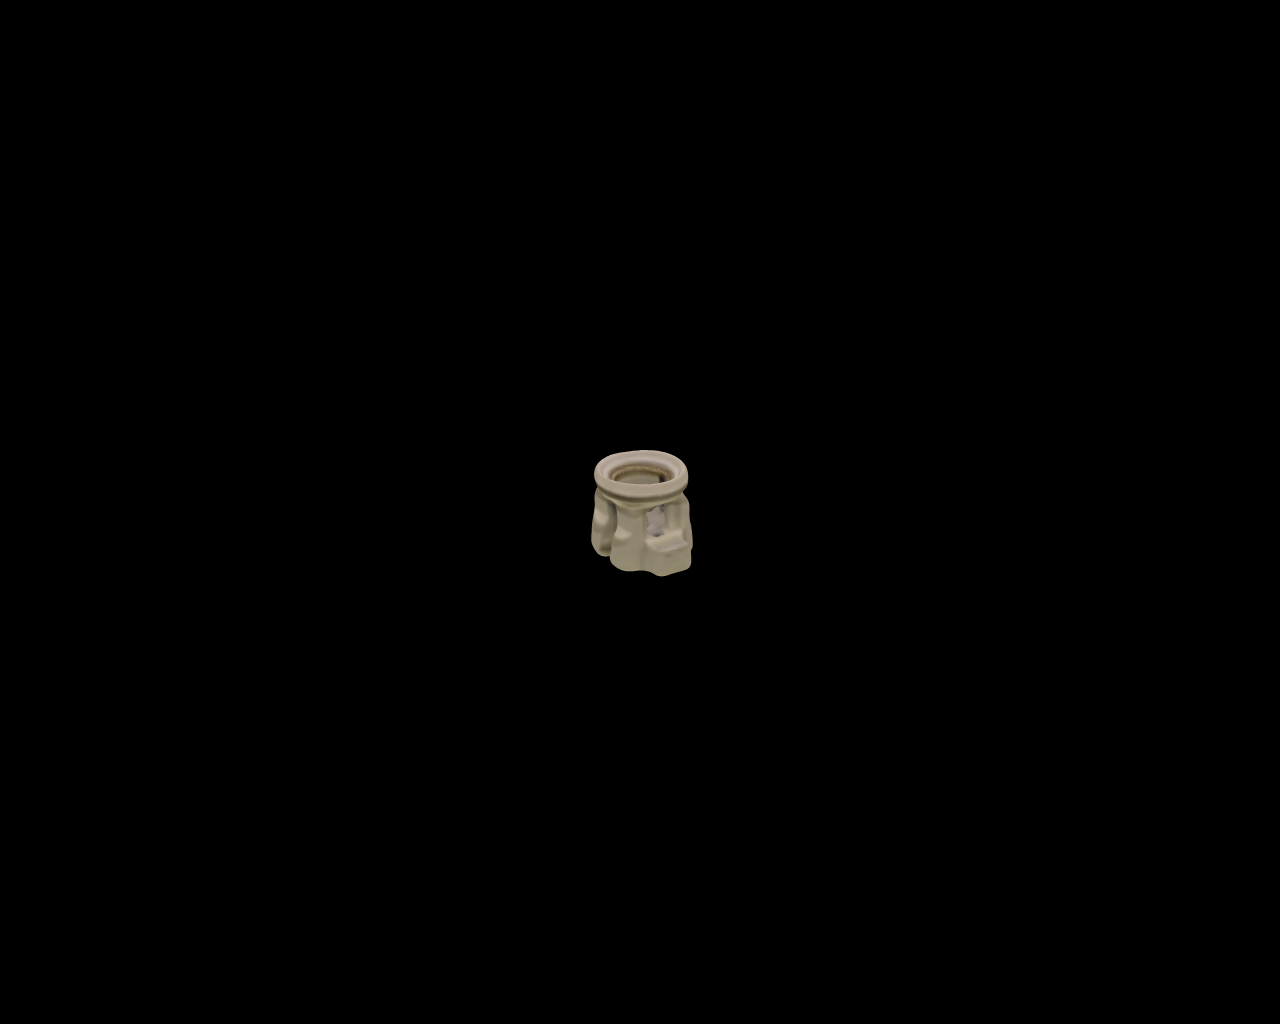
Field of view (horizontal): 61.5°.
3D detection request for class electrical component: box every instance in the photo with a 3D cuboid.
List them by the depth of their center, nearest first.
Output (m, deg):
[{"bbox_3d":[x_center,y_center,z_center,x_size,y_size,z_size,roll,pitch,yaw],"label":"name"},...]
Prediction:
[{"bbox_3d":[0.001,-0.003,0.650,0.058,0.056,0.078,-16,31,-28],"label":"electrical component"}]
